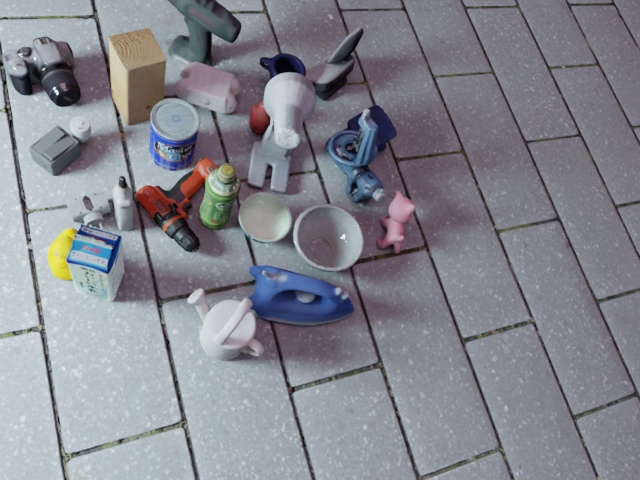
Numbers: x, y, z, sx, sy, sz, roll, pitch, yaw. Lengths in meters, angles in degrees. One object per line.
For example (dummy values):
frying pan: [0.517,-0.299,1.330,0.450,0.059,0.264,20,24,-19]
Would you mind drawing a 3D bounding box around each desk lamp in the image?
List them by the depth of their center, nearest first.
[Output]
desk lamp: [-0.085,-0.246,1.317,0.118,0.213,0.203,11,65,-14]

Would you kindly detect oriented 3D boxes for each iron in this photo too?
iron: [-0.025,0.113,1.228,0.259,0.141,0.118,12,65,-14]

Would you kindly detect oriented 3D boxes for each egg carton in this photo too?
egg carton: [-0.270,-0.365,1.386,0.150,0.069,0.107,15,64,-12]

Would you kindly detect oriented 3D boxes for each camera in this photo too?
camera: [-0.599,-0.364,1.257,0.143,0.100,0.137,-26,78,-26]

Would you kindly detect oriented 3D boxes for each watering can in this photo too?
watering can: [-0.183,0.166,1.123,0.173,0.194,0.101,19,64,-10]

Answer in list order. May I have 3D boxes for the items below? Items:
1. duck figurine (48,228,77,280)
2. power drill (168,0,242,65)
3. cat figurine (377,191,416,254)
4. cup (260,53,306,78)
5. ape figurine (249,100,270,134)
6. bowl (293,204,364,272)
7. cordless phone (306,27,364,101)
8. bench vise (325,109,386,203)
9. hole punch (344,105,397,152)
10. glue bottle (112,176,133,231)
duck figurine: [-0.502,0.019,1.138,0.078,0.086,0.104,8,66,-15]
power drill: [-0.304,-0.513,1.357,0.230,0.208,0.076,24,63,-8]
cat figurine: [0.192,-0.047,1.381,0.067,0.117,0.128,13,65,-13]
cup: [-0.103,-0.413,1.447,0.118,0.095,0.092,18,64,-10]
ape figurine: [-0.135,-0.305,1.393,0.078,0.092,0.076,46,62,4]
bowl: [0.012,0.005,1.324,0.168,0.074,0.167,7,66,-16]
cordless phone: [0.037,-0.461,1.463,0.094,0.185,0.148,39,62,0]
bench vise: [0.111,-0.202,1.361,0.207,0.219,0.122,45,62,3]
hole punch: [0.128,-0.276,1.470,0.101,0.091,0.108,-27,79,-26]
glue bottle: [-0.400,-0.085,1.166,0.037,0.173,0.078,-12,72,-22]
